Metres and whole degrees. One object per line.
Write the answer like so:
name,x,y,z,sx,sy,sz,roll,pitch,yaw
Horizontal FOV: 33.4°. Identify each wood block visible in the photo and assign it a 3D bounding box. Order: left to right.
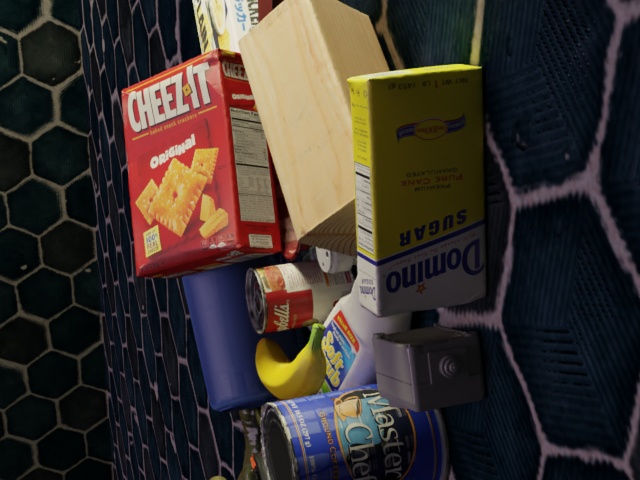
wood block,0.013,-0.099,0.899,0.090,0.090,0.206,-36,58,31

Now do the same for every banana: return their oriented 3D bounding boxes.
banana,-0.028,0.126,1.054,0.198,0.037,0.069,156,129,-68

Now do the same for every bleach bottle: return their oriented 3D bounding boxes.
bleach bottle,0.036,0.097,1.010,0.251,0.068,0.102,109,151,-49

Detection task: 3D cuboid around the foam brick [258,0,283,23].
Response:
foam brick,-0.033,-0.223,1.093,0.051,0.053,0.078,-129,36,-58

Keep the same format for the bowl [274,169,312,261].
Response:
bowl,-0.012,-0.061,1.083,0.162,0.055,0.162,176,90,-75

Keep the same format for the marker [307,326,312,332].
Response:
marker,-0.003,0.098,1.192,0.121,0.020,0.020,-138,44,-64

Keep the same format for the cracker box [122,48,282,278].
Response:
cracker box,-0.131,-0.077,1.136,0.164,0.071,0.214,-14,79,40

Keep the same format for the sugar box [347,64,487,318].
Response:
sugar box,0.073,-0.037,0.786,0.048,0.093,0.176,-153,56,-68

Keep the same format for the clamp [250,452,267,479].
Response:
clamp,-0.036,0.288,1.049,0.210,0.036,0.164,-120,22,-64

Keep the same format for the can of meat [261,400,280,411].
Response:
can of meat,-0.010,0.197,1.154,0.102,0.083,0.057,141,119,-69

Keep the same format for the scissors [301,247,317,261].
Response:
scissors,-0.008,0.001,1.172,0.202,0.016,0.096,115,144,-59

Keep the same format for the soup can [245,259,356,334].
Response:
soup can,-0.018,0.055,1.088,0.069,0.102,0.068,172,90,-72

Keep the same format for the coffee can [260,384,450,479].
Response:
coffee can,0.029,0.181,0.936,0.103,0.140,0.103,172,90,-72

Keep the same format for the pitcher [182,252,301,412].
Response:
pitcher,-0.085,0.067,1.223,0.149,0.145,0.243,88,171,-78
